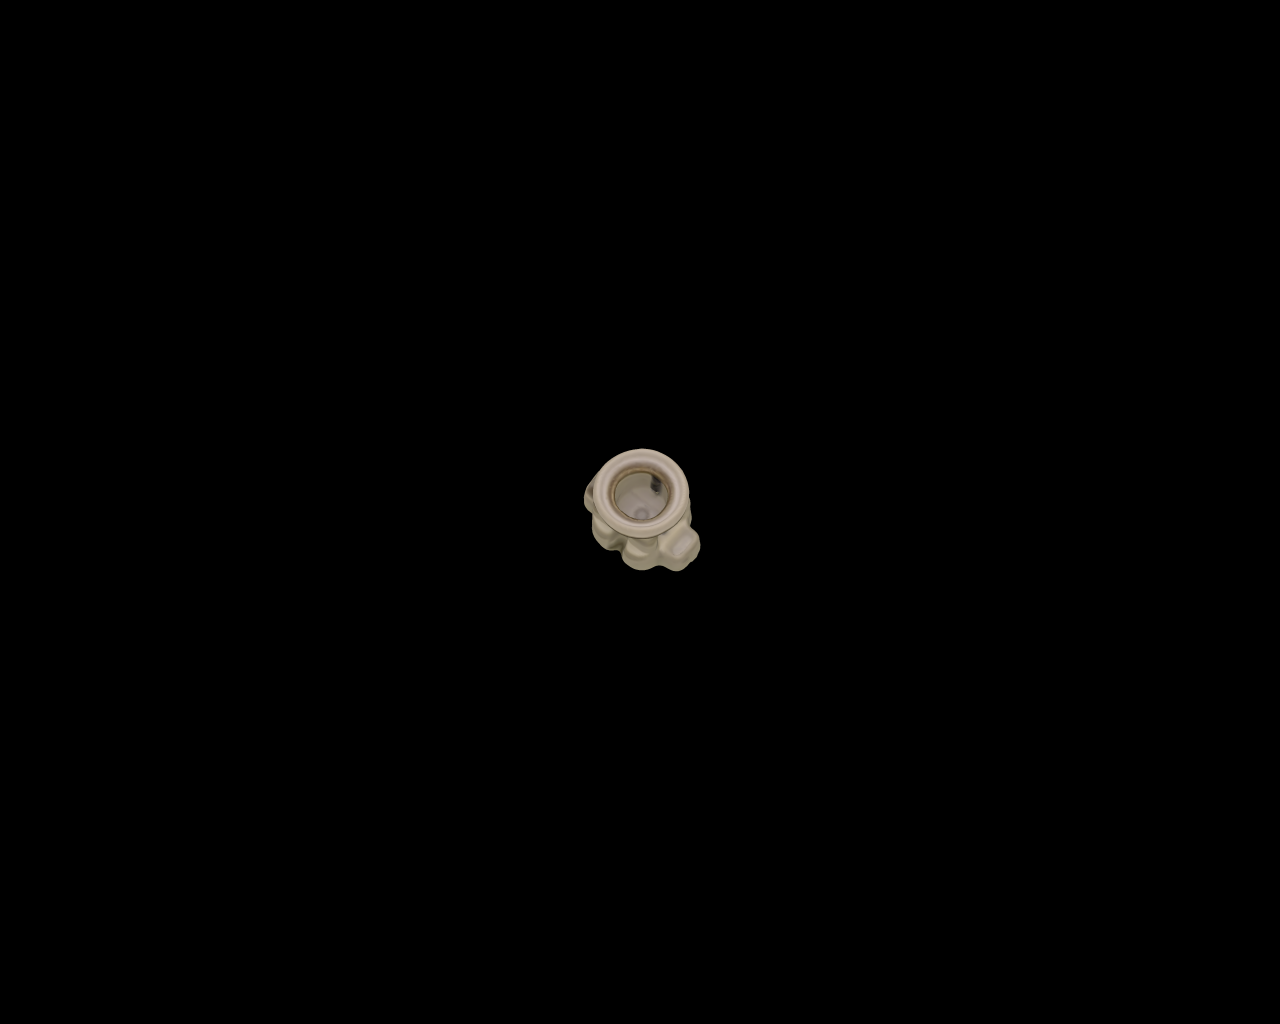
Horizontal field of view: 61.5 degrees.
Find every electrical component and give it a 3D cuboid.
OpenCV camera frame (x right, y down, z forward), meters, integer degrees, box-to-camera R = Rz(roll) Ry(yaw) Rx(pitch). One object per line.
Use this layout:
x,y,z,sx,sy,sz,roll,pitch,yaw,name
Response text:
0.001,-0.003,0.650,0.078,0.058,0.057,37,-19,15,electrical component
